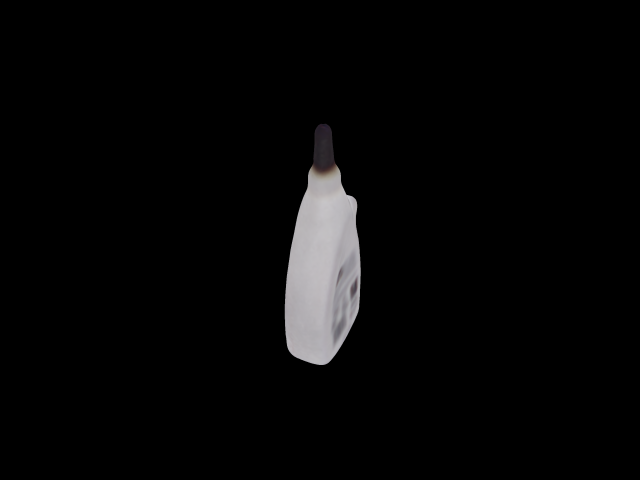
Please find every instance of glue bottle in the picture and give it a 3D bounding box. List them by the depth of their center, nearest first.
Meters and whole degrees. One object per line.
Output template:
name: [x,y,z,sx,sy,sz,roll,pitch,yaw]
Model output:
glue bottle: [0.004,0.001,0.400,0.037,0.173,0.078,14,36,20]
